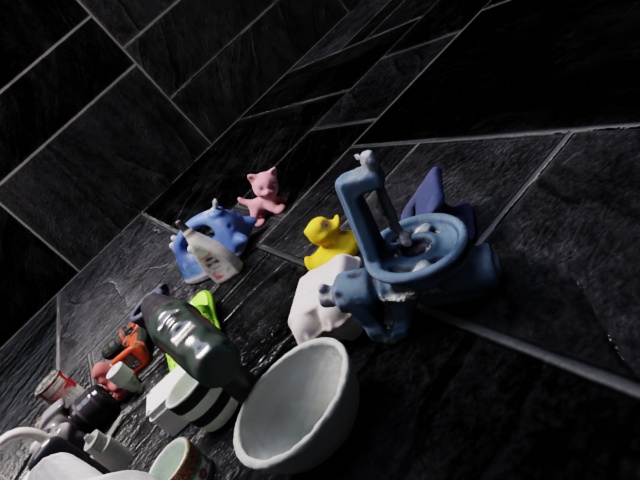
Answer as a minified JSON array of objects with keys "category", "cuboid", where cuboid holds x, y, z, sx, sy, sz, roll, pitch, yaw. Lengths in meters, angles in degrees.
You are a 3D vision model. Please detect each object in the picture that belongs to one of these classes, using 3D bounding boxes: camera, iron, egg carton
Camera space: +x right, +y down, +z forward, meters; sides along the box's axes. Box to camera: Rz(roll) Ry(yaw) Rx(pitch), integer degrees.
[{"category":"camera","cuboid":[-0.464,0.347,1.093,0.137,0.101,0.142,-47,22,-11]},{"category":"iron","cuboid":[-0.276,0.007,1.355,0.257,0.142,0.118,-30,25,27]},{"category":"egg carton","cuboid":[0.015,0.087,0.808,0.107,0.069,0.150,-31,24,26]}]

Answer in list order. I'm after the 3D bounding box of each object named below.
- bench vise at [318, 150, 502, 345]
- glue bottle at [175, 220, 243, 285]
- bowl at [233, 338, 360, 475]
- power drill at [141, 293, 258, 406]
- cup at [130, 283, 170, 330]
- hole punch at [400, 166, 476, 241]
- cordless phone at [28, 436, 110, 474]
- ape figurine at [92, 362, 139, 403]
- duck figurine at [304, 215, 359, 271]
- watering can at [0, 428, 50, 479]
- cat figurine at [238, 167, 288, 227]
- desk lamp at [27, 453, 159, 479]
[{"category":"bench vise","cuboid":[0.068,0.018,0.645,0.207,0.220,0.121,-37,22,12]},{"category":"glue bottle","cuboid":[-0.249,0.020,1.241,0.078,0.173,0.037,-32,24,24]},{"category":"bowl","cuboid":[-0.013,0.197,0.645,0.167,0.075,0.167,-35,23,18]},{"category":"power drill","cuboid":[-0.134,0.159,0.738,0.076,0.209,0.229,-49,23,-16]},{"category":"cup","cuboid":[-0.341,0.159,1.244,0.091,0.095,0.118,-26,27,35]},{"category":"hole punch","cuboid":[0.146,-0.030,0.777,0.101,0.091,0.108,-31,24,25]},{"category":"cordless phone","cuboid":[-0.308,0.345,0.717,0.094,0.185,0.148,-16,33,47]},{"category":"ape figurine","cuboid":[-0.417,0.280,1.149,0.076,0.092,0.077,-45,22,-8]},{"category":"duck figurine","cuboid":[0.009,0.003,0.953,0.104,0.086,0.077,-40,22,6]},{"category":"watering can","cuboid":[-0.402,0.353,0.850,0.172,0.194,0.101,-14,35,50]},{"category":"cat figurine","cuboid":[-0.140,-0.113,1.379,0.127,0.118,0.067,-32,24,24]},{"category":"desk lamp","cuboid":[-0.185,0.296,0.562,0.202,0.214,0.118,-8,40,55]}]
